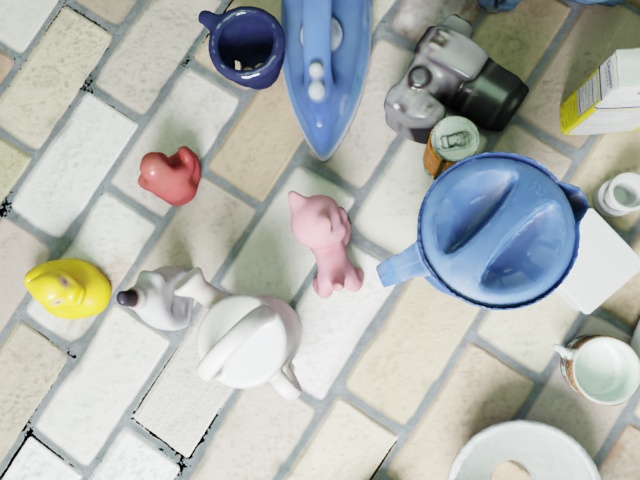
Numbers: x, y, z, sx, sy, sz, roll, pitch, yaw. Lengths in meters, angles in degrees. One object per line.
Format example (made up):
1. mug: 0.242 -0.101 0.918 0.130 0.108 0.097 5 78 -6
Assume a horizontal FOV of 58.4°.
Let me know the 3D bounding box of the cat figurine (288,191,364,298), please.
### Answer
1. cat figurine: 0.006 0.002 0.664 0.067 0.118 0.128 -17 82 4

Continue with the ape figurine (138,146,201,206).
1. ape figurine: -0.190 -0.083 0.704 0.077 0.092 0.076 -14 83 4

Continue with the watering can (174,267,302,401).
1. watering can: -0.088 0.105 0.623 0.172 0.194 0.101 24 87 8

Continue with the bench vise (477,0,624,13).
1. bench vise: 0.264 -0.318 0.623 0.207 0.220 0.121 -12 83 4

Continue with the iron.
1. iron: 0.002 -0.234 0.678 0.118 0.141 0.258 0 84 6

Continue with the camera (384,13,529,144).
1. camera: 0.166 -0.177 0.677 0.136 0.101 0.143 34 88 8

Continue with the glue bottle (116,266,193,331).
1. glue bottle: -0.187 0.065 0.647 0.037 0.173 0.078 5 84 6

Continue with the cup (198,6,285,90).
1. cup: -0.093 -0.232 0.710 0.117 0.095 0.092 34 88 8

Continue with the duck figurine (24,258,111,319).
1. duck figurine: -0.322 0.059 0.704 0.104 0.086 0.077 16 86 7

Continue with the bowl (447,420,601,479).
1. bowl: 0.219 0.279 0.636 0.167 0.075 0.167 -1 84 5

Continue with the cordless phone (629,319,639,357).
1. cordless phone: 0.412 0.088 0.583 0.094 0.185 0.148 26 87 8
